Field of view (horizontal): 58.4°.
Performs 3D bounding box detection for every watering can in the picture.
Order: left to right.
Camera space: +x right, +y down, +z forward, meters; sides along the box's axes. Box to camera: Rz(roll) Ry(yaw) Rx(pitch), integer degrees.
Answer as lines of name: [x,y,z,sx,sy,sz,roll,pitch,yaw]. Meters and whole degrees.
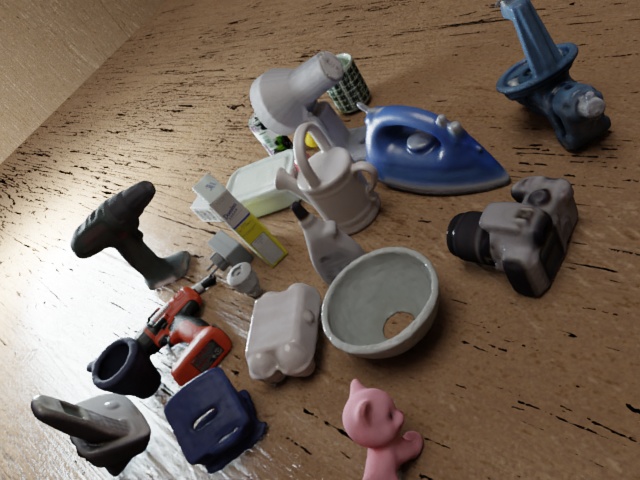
watering can: [0.006,-0.102,0.930,0.172,0.195,0.101,-25,40,17]

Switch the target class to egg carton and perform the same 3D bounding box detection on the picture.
egg carton: [-0.049,0.135,0.837,0.107,0.070,0.150,-19,42,23]

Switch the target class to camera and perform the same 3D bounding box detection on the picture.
camera: [0.239,-0.018,0.736,0.136,0.101,0.143,10,58,44]

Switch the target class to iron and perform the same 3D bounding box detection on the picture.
iron: [0.167,-0.158,0.900,0.257,0.142,0.119,18,64,47]

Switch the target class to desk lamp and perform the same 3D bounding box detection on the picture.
desk lamp: [0.004,-0.239,1.054,0.202,0.214,0.118,-7,48,34]

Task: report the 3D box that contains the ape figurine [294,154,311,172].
ape figurine: [-0.014,-0.125,1.053,0.077,0.092,0.076,-29,39,12]

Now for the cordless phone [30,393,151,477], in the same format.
cordless phone: [-0.356,0.261,0.860,0.147,0.186,0.094,21,66,48]

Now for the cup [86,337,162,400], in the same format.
cup: [-0.319,0.222,0.943,0.117,0.095,0.091,-14,44,28]

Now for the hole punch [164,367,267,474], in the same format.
hole punch: [-0.145,0.245,0.784,0.108,0.091,0.100,-38,38,1]

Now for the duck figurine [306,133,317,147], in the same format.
duck figurine: [-0.017,-0.252,1.188,0.077,0.086,0.104,-18,42,24]

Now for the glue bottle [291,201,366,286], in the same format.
glue bottle: [0.008,0.003,0.840,0.078,0.174,0.037,-22,41,20]

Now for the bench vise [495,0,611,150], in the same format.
bench vise: [0.326,-0.249,0.802,0.121,0.220,0.206,-44,38,-7]

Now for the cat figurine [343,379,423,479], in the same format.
cat figurine: [0.059,0.221,0.625,0.067,0.118,0.128,-13,44,29]

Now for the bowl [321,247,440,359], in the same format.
bowl: [0.089,0.095,0.763,0.167,0.075,0.167,-22,41,20]

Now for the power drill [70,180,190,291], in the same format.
power drill: [-0.351,-0.001,1.101,0.229,0.209,0.075,-24,40,18]
